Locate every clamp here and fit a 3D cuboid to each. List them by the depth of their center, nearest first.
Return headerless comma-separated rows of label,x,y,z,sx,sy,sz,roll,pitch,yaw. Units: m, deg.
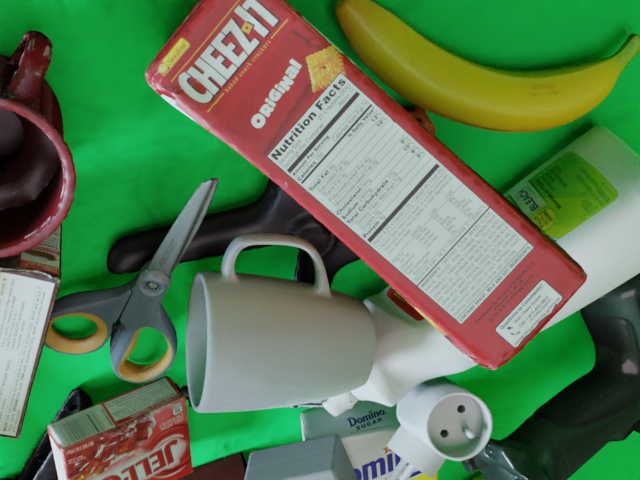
clamp,-0.004,0.001,0.672,0.210,0.036,0.164,-37,122,12
clamp,-0.202,0.172,0.722,0.120,0.039,0.171,-11,124,-8

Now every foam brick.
foam brick,-0.065,0.202,0.765,0.053,0.051,0.078,-20,122,-3

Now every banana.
banana,0.098,-0.101,0.641,0.197,0.037,0.070,4,100,-18

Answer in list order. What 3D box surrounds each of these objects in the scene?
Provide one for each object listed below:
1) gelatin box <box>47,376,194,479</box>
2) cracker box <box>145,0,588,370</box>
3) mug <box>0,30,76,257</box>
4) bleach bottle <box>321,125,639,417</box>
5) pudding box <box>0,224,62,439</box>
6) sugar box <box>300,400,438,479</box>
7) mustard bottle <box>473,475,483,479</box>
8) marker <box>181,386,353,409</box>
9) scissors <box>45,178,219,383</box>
gelatin box,-0.129,0.139,0.705,0.089,0.030,0.073,-20,130,-26
cracker box,0.015,-0.042,0.542,0.213,0.164,0.072,40,96,-12
mug,-0.173,-0.059,0.567,0.093,0.081,0.117,21,113,-24
bleach bottle,0.104,0.035,0.680,0.251,0.102,0.068,-36,124,8
pudding box,-0.179,0.044,0.621,0.039,0.090,0.114,9,116,-19
sugar box,0.041,0.199,0.794,0.093,0.048,0.176,-11,123,-7
mustard bottle,0.174,0.261,0.856,0.096,0.058,0.191,-32,122,-2
marker,-0.036,0.106,0.736,0.121,0.020,0.020,3,119,-16
scissors,-0.118,0.024,0.629,0.096,0.016,0.202,9,139,-6
